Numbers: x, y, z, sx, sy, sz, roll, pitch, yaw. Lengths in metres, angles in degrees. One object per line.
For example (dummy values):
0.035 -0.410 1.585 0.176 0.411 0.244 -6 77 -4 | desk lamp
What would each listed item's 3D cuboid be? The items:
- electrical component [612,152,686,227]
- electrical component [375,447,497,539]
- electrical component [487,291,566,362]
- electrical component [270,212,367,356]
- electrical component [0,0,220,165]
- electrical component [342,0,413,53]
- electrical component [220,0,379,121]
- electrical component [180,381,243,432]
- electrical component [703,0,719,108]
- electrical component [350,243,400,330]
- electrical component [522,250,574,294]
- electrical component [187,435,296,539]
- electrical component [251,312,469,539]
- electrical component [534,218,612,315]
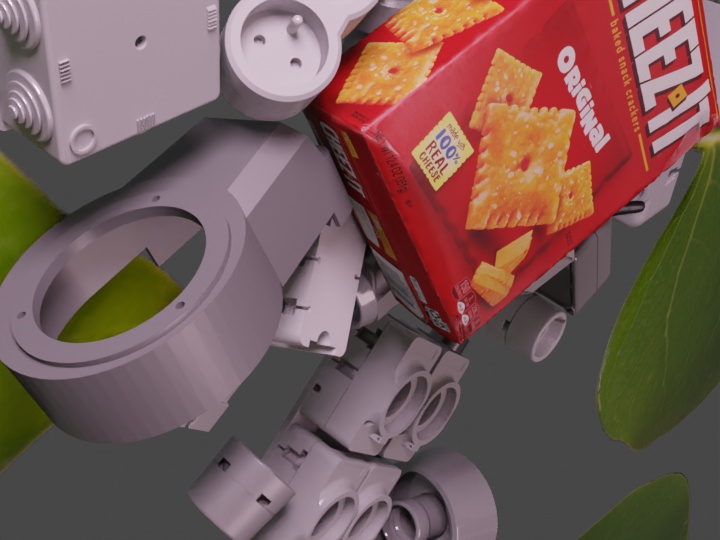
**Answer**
0.242 -0.089 0.939 0.059 0.054 0.095 -30 140 -39 | electrical component
0.052 0.204 0.885 0.060 0.108 0.108 -4 121 -47 | electrical component
0.145 0.047 0.930 0.055 0.047 0.055 -36 144 -32 | electrical component
-0.036 -0.003 0.589 0.050 0.056 0.089 25 74 -59 | electrical component
-0.102 -0.099 0.431 0.100 0.048 0.099 -32 143 -37 | electrical component
0.011 -0.126 0.574 0.045 0.045 0.055 -22 135 -45 | electrical component
-0.022 -0.132 0.508 0.138 0.052 0.074 -62 -168 -13 | electrical component
-0.090 0.054 0.595 0.055 0.048 0.066 -52 150 6 | electrical component
0.292 -0.171 0.892 0.048 0.100 0.099 10 110 -45 | electrical component
0.000 0.000 0.664 0.057 0.058 0.078 -41 147 -31 | electrical component
0.090 -0.025 0.706 0.113 0.078 0.057 117 -25 -75 | electrical component
-0.077 0.142 0.687 0.047 0.055 0.055 -47 149 -10 | electrical component
-0.004 0.125 0.772 0.186 0.060 0.105 -59 150 2 | electrical component
0.172 -0.014 0.897 0.061 0.062 0.096 -45 148 -21 | electrical component
